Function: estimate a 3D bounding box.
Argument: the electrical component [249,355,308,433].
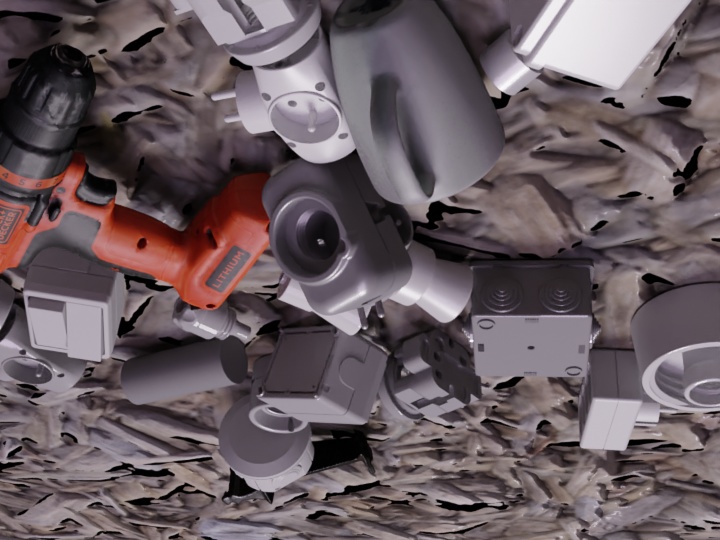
[{"bbox_3d":[-0.066,0.105,0.902,0.055,0.047,0.055,4,144,3],"label":"electrical component"}]

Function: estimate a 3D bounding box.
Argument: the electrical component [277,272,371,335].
[{"bbox_3d":[-0.027,0.016,0.783,0.065,0.044,0.044,23,141,-15],"label":"electrical component"}]

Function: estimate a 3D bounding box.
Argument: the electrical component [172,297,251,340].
[{"bbox_3d":[-0.112,0.038,0.828,0.061,0.035,0.035,28,139,-31],"label":"electrical component"}]

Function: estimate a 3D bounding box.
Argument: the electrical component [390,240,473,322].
[{"bbox_3d":[0.045,0.007,0.756,0.055,0.045,0.045,24,140,-23],"label":"electrical component"}]

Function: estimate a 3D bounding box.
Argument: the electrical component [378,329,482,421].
[{"bbox_3d":[0.051,0.086,0.855,0.057,0.058,0.078,-28,133,33],"label":"electrical component"}]

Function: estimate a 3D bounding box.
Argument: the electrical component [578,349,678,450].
[{"bbox_3d":[0.220,0.106,0.866,0.076,0.047,0.083,3,144,4],"label":"electrical component"}]

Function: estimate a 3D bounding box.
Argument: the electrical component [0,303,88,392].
[{"bbox_3d":[-0.280,0.069,0.885,0.079,0.044,0.077,-20,137,30],"label":"electrical component"}]

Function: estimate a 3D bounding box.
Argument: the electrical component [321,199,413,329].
[{"bbox_3d":[0.000,0.000,0.725,0.044,0.079,0.077,6,150,-37],"label":"electrical component"}]

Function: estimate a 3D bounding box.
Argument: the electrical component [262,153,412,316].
[{"bbox_3d":[-0.017,-0.023,0.667,0.054,0.095,0.059,-30,171,31],"label":"electrical component"}]

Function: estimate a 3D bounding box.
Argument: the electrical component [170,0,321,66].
[{"bbox_3d":[-0.055,-0.144,0.555,0.078,0.058,0.057,-12,137,23],"label":"electrical component"}]

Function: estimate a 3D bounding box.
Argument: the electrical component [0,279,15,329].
[{"bbox_3d":[-0.299,0.011,0.809,0.077,0.043,0.079,27,139,-27],"label":"electrical component"}]

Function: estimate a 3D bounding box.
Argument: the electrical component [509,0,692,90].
[{"bbox_3d":[0.113,-0.156,0.472,0.056,0.108,0.108,14,143,-15],"label":"electrical component"}]

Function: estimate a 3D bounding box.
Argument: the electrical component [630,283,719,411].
[{"bbox_3d":[0.257,0.065,0.794,0.108,0.060,0.108,3,144,2],"label":"electrical component"}]

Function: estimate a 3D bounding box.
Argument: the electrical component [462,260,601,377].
[{"bbox_3d":[0.125,0.038,0.785,0.100,0.048,0.099,0,144,8],"label":"electrical component"}]

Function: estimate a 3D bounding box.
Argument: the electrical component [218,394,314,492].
[{"bbox_3d":[-0.080,0.150,0.941,0.080,0.080,0.051,0,149,8],"label":"electrical component"}]

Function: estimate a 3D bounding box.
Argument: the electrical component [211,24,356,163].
[{"bbox_3d":[-0.046,-0.100,0.623,0.079,0.044,0.077,-7,142,17],"label":"electrical component"}]

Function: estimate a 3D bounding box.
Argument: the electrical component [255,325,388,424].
[{"bbox_3d":[-0.031,0.084,0.843,0.061,0.061,0.096,33,155,-33],"label":"electrical component"}]

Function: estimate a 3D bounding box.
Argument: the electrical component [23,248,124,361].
[{"bbox_3d":[-0.213,0.027,0.804,0.062,0.061,0.096,9,144,-5],"label":"electrical component"}]
